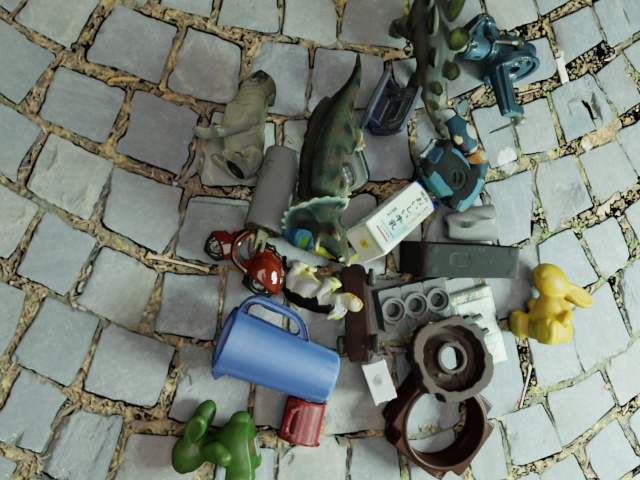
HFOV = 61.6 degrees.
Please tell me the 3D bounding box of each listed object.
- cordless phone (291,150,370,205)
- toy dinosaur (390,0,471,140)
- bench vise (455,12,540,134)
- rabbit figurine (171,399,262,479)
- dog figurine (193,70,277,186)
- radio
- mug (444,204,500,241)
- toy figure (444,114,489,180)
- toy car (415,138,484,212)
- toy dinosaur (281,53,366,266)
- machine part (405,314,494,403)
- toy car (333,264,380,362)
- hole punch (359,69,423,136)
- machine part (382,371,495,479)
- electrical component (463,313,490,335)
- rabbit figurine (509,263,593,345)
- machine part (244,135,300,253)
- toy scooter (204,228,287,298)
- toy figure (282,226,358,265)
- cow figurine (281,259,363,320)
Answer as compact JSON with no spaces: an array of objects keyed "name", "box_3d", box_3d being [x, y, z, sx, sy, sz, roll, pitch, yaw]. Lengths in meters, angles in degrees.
[{"name":"cordless phone","box_3d":[-0.001,-0.154,1.114,0.184,0.089,0.146,-21,94,-4]},{"name":"toy dinosaur","box_3d":[0.229,-0.440,1.099,0.105,0.198,0.471,-11,93,-14]},{"name":"bench vise","box_3d":[0.386,-0.359,1.149,0.223,0.129,0.240,-1,77,-38]},{"name":"rabbit figurine","box_3d":[-0.215,0.405,1.052,0.170,0.121,0.159,-11,98,4]},{"name":"dog figurine","box_3d":[-0.133,-0.228,1.089,0.190,0.121,0.172,-47,131,-24]},{"name":"radio","box_3d":[0.295,0.041,1.138,0.230,0.131,0.073,1,91,-10]},{"name":"mug","box_3d":[0.327,-0.031,1.162,0.107,0.109,0.080,-7,96,3]},{"name":"toy figure","box_3d":[0.326,-0.201,1.181,0.064,0.058,0.154,-37,94,-26]},{"name":"toy car","box_3d":[0.260,-0.137,1.147,0.161,0.103,0.109,41,77,-17]},{"name":"toy dinosaur","box_3d":[0.015,-0.159,0.987,0.131,0.192,0.404,7,96,4]},{"name":"machine part","box_3d":[0.264,0.241,1.098,0.179,0.056,0.179,3,75,-10]},{"name":"toy car","box_3d":[0.077,0.150,1.116,0.089,0.053,0.202,-7,77,13]},{"name":"hole punch","box_3d":[0.145,-0.276,1.121,0.092,0.116,0.142,23,83,-3]},{"name":"machine part","box_3d":[0.254,0.386,1.151,0.201,0.087,0.201,39,83,-6]},{"name":"electrical component","box_3d":[0.324,0.201,1.183,0.094,0.021,0.063,-26,94,-7]},{"name":"rabbit figurine","box_3d":[0.516,0.136,1.184,0.162,0.122,0.173,-2,89,-15]},{"name":"machine part","box_3d":[-0.090,-0.094,1.047,0.079,0.079,0.243,17,75,-10]},{"name":"toy scooter","box_3d":[-0.132,0.024,1.092,0.184,0.075,0.135,42,82,-3]},{"name":"toy figure","box_3d":[-0.001,-0.007,1.112,0.180,0.089,0.082,18,82,-2]},{"name":"cow figurine","box_3d":[0.000,0.117,1.086,0.168,0.068,0.098,31,92,25]}]
